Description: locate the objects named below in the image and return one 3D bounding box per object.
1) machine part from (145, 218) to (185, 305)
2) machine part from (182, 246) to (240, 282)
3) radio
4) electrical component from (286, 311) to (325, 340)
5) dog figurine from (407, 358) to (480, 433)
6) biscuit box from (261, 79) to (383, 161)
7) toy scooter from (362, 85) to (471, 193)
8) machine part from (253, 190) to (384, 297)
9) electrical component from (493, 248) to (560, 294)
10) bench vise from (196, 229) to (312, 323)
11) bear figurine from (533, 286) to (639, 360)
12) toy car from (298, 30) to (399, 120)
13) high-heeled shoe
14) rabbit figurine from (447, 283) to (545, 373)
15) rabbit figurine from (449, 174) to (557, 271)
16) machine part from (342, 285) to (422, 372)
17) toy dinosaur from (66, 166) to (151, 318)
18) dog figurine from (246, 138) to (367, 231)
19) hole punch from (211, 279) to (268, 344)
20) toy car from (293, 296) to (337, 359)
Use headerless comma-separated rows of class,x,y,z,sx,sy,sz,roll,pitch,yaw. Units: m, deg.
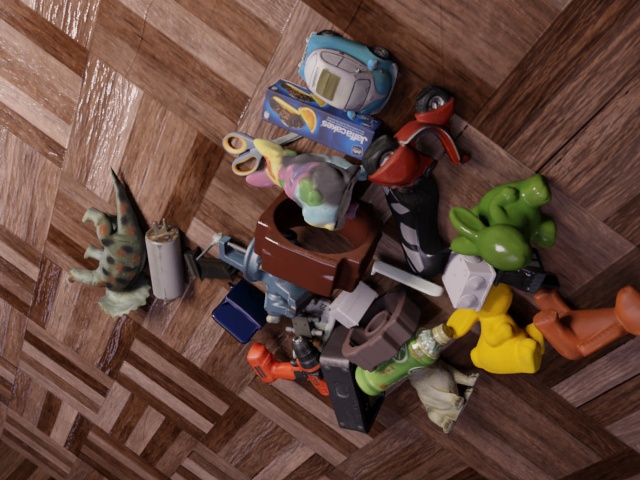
machine part,-0.358,0.054,1.250,0.079,0.079,0.242,15,127,16
machine part,-0.251,0.059,1.229,0.139,0.039,0.084,6,118,24
radio,0.075,0.301,1.174,0.073,0.131,0.229,0,121,28
electrical component,-0.036,0.181,1.150,0.094,0.021,0.063,0,116,31
dog figurine,0.219,0.302,1.143,0.191,0.121,0.172,26,127,25
biscuit box,0.003,-0.205,0.916,0.203,0.059,0.062,24,128,9
toy scooter,0.165,-0.140,0.858,0.135,0.075,0.184,40,100,-20
machine part,-0.002,-0.003,0.962,0.202,0.201,0.087,22,130,10
electrical component,0.352,0.052,0.910,0.119,0.075,0.047,11,127,3
bench vise,-0.126,0.056,1.114,0.241,0.129,0.223,23,134,23
bear figurine,0.470,0.119,0.876,0.196,0.120,0.132,-34,99,36
toy car,0.035,-0.256,0.841,0.162,0.103,0.109,28,128,3
high-heeled shoe,0.154,-0.046,0.965,0.248,0.086,0.145,59,159,3
rabbit figurine,0.321,0.147,0.987,0.162,0.122,0.173,-7,104,39
rabbit figurine,0.283,-0.020,0.836,0.159,0.170,0.121,4,122,23
machine part,0.122,0.171,1.044,0.056,0.179,0.179,42,129,-10
toy dinosaur,-0.469,0.034,1.272,0.192,0.131,0.404,25,125,-7
dog figurine,-0.037,-0.103,0.917,0.219,0.191,0.108,19,112,17
hole punch,-0.161,0.148,1.193,0.142,0.116,0.092,39,136,-1
toy car,-0.011,0.206,1.199,0.074,0.056,0.201,24,129,10
